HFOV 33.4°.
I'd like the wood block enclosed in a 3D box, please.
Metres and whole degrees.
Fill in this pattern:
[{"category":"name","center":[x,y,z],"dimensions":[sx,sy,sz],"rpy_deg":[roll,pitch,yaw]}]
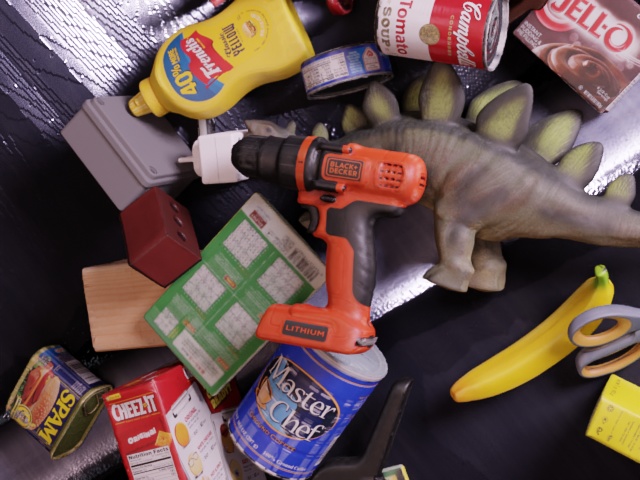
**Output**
[{"category":"wood block","center":[-0.130,0.058,1.103],"dimensions":[0.206,0.090,0.091],"rpy_deg":[-7,93,22]}]

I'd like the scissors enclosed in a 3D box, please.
[{"category":"scissors","center":[0.305,0.059,0.943],"dimensions":[0.202,0.096,0.016],"rpy_deg":[-37,39,23]}]

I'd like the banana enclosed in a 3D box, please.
[{"category":"banana","center":[0.205,0.091,0.989],"dimensions":[0.198,0.069,0.037],"rpy_deg":[-47,39,26]}]

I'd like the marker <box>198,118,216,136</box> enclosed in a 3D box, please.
[{"category":"marker","center":[-0.120,-0.138,1.112],"dimensions":[0.020,0.020,0.121],"rpy_deg":[-2,96,22]}]

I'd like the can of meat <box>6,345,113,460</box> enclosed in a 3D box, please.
[{"category":"can of meat","center":[-0.296,0.180,1.201],"dimensions":[0.084,0.057,0.102],"rpy_deg":[37,107,17]}]

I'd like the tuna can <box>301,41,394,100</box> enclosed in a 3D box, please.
[{"category":"tuna can","center":[0.025,-0.161,1.016],"dimensions":[0.086,0.086,0.034],"rpy_deg":[-14,89,22]}]

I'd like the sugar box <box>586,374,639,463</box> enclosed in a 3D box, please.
[{"category":"sugar box","center":[0.326,0.183,0.936],"dimensions":[0.176,0.093,0.048],"rpy_deg":[24,105,17]}]

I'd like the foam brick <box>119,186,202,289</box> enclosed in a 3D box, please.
[{"category":"foam brick","center":[-0.155,-0.003,1.036],"dimensions":[0.051,0.053,0.078],"rpy_deg":[-38,43,15]}]

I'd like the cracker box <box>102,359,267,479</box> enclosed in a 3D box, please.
[{"category":"cracker box","center":[-0.125,0.231,1.082],"dimensions":[0.072,0.164,0.214],"rpy_deg":[-18,90,20]}]

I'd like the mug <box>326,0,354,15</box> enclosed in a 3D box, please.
[{"category":"mug","center":[0.018,-0.272,1.007],"dimensions":[0.093,0.081,0.117],"rpy_deg":[6,99,21]}]

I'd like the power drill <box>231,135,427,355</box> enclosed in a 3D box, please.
[{"category":"power drill","center":[-0.006,0.001,0.955],"dimensions":[0.185,0.057,0.188],"rpy_deg":[10,93,22]}]

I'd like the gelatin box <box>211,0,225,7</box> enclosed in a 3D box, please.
[{"category":"gelatin box","center":[-0.070,-0.266,1.039],"dimensions":[0.073,0.089,0.030],"rpy_deg":[-26,109,22]}]

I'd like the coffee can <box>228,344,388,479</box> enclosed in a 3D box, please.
[{"category":"coffee can","center":[-0.013,0.154,1.061],"dimensions":[0.103,0.102,0.140],"rpy_deg":[38,109,13]}]

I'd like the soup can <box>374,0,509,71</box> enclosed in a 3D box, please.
[{"category":"soup can","center":[0.106,-0.188,0.928],"dimensions":[0.102,0.068,0.068],"rpy_deg":[13,101,21]}]

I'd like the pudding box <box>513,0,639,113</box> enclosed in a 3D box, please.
[{"category":"pudding box","center":[0.244,-0.182,0.952],"dimensions":[0.113,0.039,0.090],"rpy_deg":[45,109,11]}]

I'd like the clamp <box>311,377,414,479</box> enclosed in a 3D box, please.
[{"category":"clamp","center":[0.062,0.255,1.061],"dimensions":[0.210,0.036,0.164],"rpy_deg":[-42,81,24]}]

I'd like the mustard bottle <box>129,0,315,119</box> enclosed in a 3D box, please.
[{"category":"mustard bottle","center":[-0.106,-0.175,1.063],"dimensions":[0.192,0.058,0.096],"rpy_deg":[-27,75,12]}]
